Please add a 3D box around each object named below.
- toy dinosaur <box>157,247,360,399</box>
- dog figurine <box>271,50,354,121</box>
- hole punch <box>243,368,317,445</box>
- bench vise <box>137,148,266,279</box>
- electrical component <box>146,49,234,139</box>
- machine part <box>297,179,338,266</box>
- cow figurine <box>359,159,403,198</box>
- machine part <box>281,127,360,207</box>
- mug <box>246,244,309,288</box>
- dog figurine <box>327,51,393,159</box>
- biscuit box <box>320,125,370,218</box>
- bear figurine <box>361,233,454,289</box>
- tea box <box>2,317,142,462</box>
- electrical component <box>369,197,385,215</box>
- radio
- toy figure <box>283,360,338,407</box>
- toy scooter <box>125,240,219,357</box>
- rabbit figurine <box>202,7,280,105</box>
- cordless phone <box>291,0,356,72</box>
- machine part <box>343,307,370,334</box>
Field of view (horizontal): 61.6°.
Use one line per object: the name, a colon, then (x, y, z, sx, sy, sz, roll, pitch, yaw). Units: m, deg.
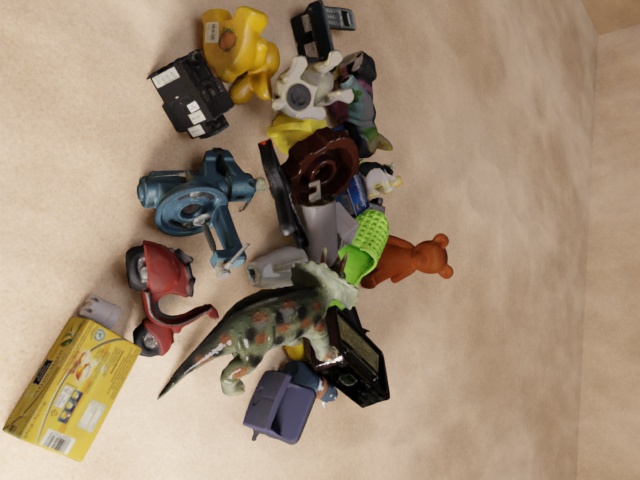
toy dinosaur: (-0.084, 0.139, 0.919, 0.405, 0.131, 0.192, -18, 121, -32)
dog figurine: (-0.044, -0.301, 1.070, 0.172, 0.191, 0.121, -16, 109, -21)
hole punch: (-0.087, 0.296, 0.977, 0.092, 0.116, 0.142, 43, 59, -43)
bench vise: (-0.172, -0.041, 0.878, 0.223, 0.129, 0.241, 2, 49, -41)
electrical component: (-0.210, -0.233, 0.890, 0.058, 0.115, 0.134, -46, 120, -35)
machine part: (-0.002, -0.003, 1.076, 0.079, 0.079, 0.242, -29, 123, -45)
cow figurine: (0.135, -0.154, 1.303, 0.167, 0.068, 0.098, -22, 94, -48)
machine part: (0.000, -0.144, 1.087, 0.179, 0.056, 0.179, -27, 146, -20)
mug: (-0.078, 0.057, 1.023, 0.107, 0.110, 0.080, -14, 95, -36)
dog figurine: (0.096, -0.297, 1.243, 0.219, 0.109, 0.191, 54, 48, -34)
biscuit box: (0.046, -0.150, 1.205, 0.063, 0.059, 0.202, -36, 113, -43)
bear figurine: (0.201, 0.049, 1.259, 0.132, 0.196, 0.120, -15, 100, -47)
tea box: (-0.338, 0.203, 0.744, 0.098, 0.068, 0.169, 46, 54, -36)
electrical component: (0.125, -0.054, 1.300, 0.078, 0.045, 0.102, 8, 77, -19)
radio: (0.064, 0.253, 1.137, 0.229, 0.073, 0.131, 47, 25, -38)
toy figure: (-0.015, 0.291, 1.101, 0.154, 0.064, 0.058, 42, 19, -43)
toy scooter: (-0.231, 0.087, 0.849, 0.135, 0.075, 0.183, -7, 94, -23)
rabbit figurine: (-0.125, -0.338, 1.001, 0.173, 0.122, 0.162, -16, 102, -66)
cordless phone: (0.031, -0.452, 1.204, 0.184, 0.089, 0.146, -26, 106, -50)
machine part: (0.070, 0.160, 1.223, 0.084, 0.039, 0.138, -46, 118, -50)
